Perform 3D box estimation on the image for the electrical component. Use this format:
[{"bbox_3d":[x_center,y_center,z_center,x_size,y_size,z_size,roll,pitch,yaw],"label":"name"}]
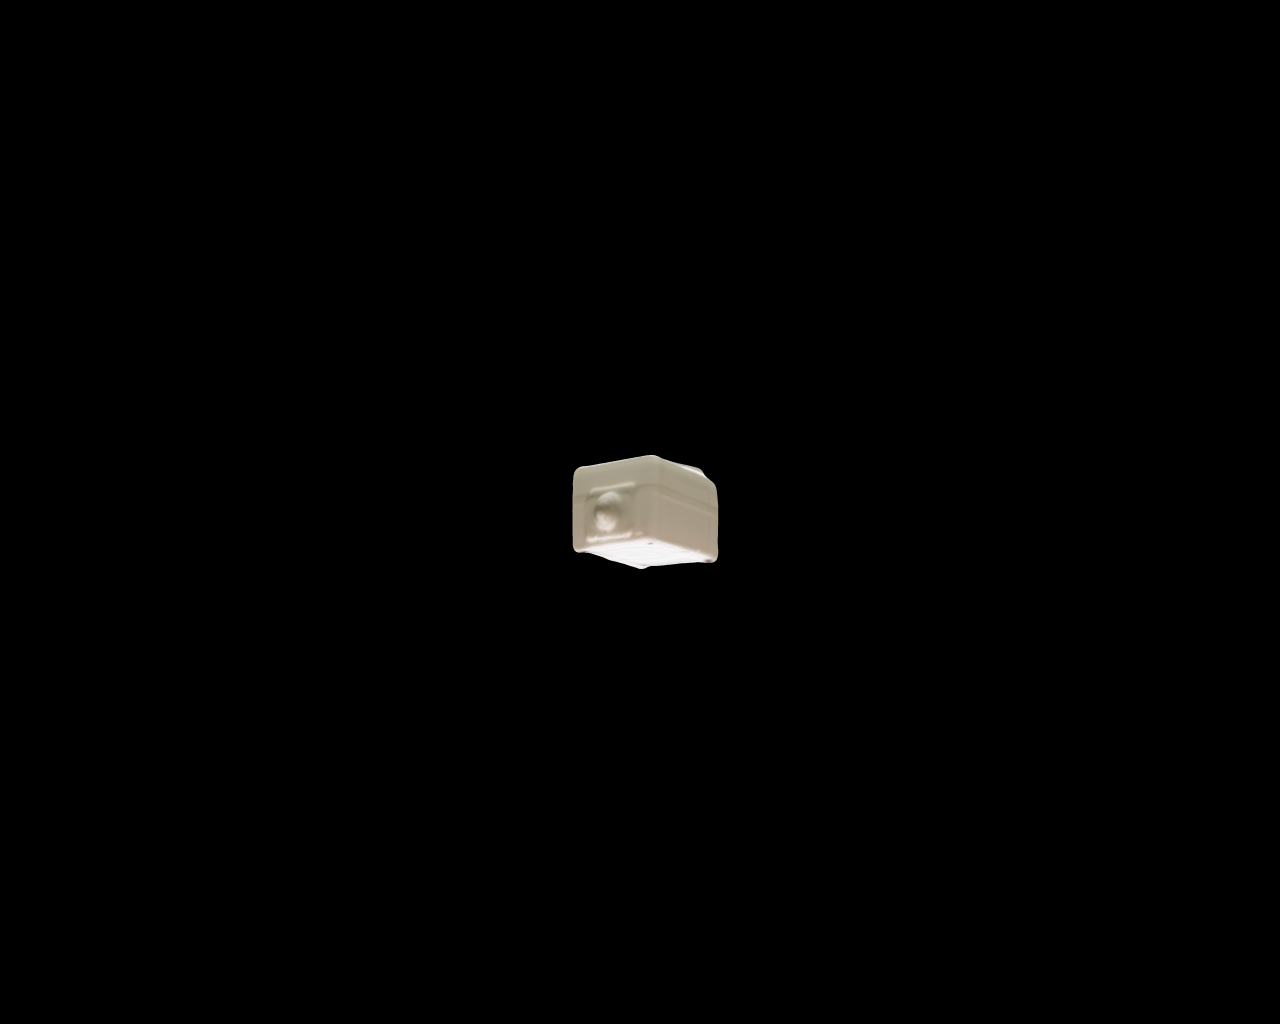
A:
[{"bbox_3d":[0.001,-0.003,0.650,0.061,0.061,0.096,-8,-16,31],"label":"electrical component"}]
